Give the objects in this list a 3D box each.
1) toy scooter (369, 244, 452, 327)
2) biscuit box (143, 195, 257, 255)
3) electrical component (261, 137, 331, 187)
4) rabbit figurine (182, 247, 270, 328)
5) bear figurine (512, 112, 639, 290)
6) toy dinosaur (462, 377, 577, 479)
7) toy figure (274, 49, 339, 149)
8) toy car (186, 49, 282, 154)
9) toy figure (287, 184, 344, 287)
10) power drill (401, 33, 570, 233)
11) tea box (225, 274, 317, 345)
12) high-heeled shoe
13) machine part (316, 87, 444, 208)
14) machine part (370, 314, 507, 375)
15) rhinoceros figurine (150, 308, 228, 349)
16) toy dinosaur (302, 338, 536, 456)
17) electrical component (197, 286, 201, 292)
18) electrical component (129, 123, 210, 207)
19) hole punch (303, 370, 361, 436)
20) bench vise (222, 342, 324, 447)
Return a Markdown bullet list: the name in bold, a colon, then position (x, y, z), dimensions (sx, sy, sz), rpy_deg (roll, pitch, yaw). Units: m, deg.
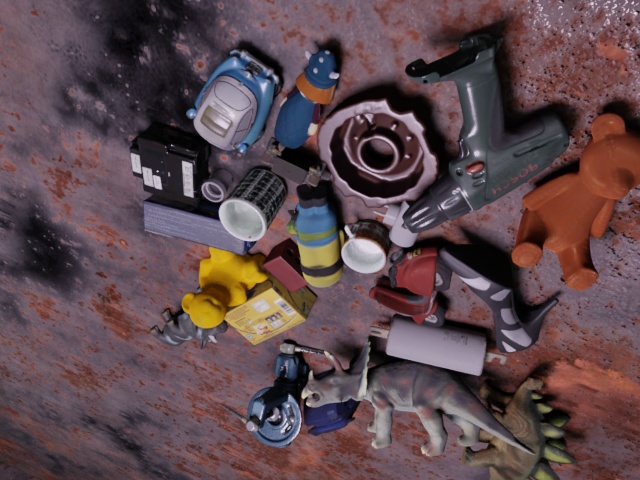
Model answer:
- **toy scooter**: position (0.149, 0.074, 0.897), dimensions (0.135, 0.075, 0.183), rpy_deg (11, 136, 14)
- **biscuit box**: position (-0.213, -0.032, 0.964), dimensions (0.203, 0.059, 0.062), rpy_deg (15, 120, 11)
- **electrical component**: position (-0.035, -0.117, 0.810), dimensions (0.102, 0.078, 0.045), rpy_deg (29, 121, 6)
- **rabbit figurine**: position (-0.195, 0.094, 0.993), dimensions (0.122, 0.173, 0.162), rpy_deg (39, 128, -16)
- **bear figurine**: position (0.343, -0.048, 0.674), dimensions (0.120, 0.132, 0.195), rpy_deg (25, 140, -6)
- **toy dinosaur**: position (0.384, 0.419, 1.067), dimensions (0.199, 0.105, 0.470), rpy_deg (13, 131, 12)
- **toy figure**: position (-0.016, -0.198, 0.747), dimensions (0.064, 0.058, 0.154), rpy_deg (28, 129, -10)
- **toy car**: position (-0.128, -0.185, 0.775), dimensions (0.109, 0.103, 0.161), rpy_deg (35, 135, -9)
- **toy figure**: position (-0.006, -0.003, 0.885), dimensions (0.082, 0.089, 0.179), rpy_deg (13, 135, 23)
- **power drill**: position (0.176, -0.128, 0.661), dimensions (0.232, 0.086, 0.207), rpy_deg (-24, 113, 10)
- **tea box**: position (-0.101, 0.132, 1.055), dimensions (0.170, 0.068, 0.098), rpy_deg (-29, 113, 39)
- **high-heeled shoe**: position (0.259, 0.098, 0.854), dimensions (0.249, 0.086, 0.145), rpy_deg (27, 128, -14)
- **machine part**: position (0.086, -0.129, 0.762), dimensions (0.180, 0.056, 0.179), rpy_deg (13, 132, 14)
- **machine part**: position (0.208, 0.186, 0.963), dimensions (0.243, 0.079, 0.079), rpy_deg (11, 132, 16)
- **rhinoceros figurine**: position (-0.286, 0.194, 1.185), dimensions (0.190, 0.073, 0.112), rpy_deg (-18, 118, 34)
- **toy dinosaur**: position (0.177, 0.283, 0.997), dimensions (0.405, 0.131, 0.192), rpy_deg (-4, 92, 22)
- **electrical component**: position (-0.212, 0.126, 1.129), dimensions (0.063, 0.021, 0.094), rpy_deg (-26, 116, 37)
- **electrical component**: position (-0.255, -0.129, 0.907), dimensions (0.134, 0.058, 0.114), rpy_deg (19, 131, 8)
- **hole punch**: position (0.019, 0.349, 1.163), dimensions (0.142, 0.116, 0.092), rpy_deg (-28, 105, 38)
- **bench vise**: position (-0.088, 0.324, 1.092), dimensions (0.129, 0.240, 0.223), rpy_deg (17, 91, 18)
